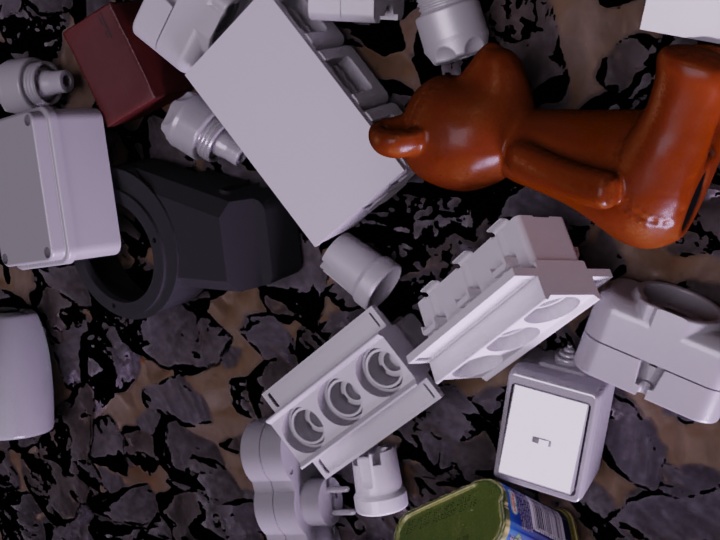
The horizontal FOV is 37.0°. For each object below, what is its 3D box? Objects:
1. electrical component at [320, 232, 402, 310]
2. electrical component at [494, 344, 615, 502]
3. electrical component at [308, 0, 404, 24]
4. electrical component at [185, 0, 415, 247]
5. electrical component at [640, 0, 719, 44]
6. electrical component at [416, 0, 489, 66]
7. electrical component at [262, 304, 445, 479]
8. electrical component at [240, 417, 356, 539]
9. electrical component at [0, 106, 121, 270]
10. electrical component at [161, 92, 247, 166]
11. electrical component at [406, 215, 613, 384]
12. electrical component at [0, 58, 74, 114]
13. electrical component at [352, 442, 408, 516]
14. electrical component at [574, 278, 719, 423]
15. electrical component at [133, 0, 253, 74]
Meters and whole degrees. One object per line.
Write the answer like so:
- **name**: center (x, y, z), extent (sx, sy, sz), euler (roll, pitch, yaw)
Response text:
- **electrical component**: center (0.000, 0.000, 0.765), extent (0.046, 0.040, 0.040), euler (37, 118, 19)
- **electrical component**: center (0.130, 0.097, 0.715), extent (0.062, 0.061, 0.096), euler (14, 111, 23)
- **electrical component**: center (-0.006, -0.208, 0.699), extent (0.056, 0.050, 0.089), euler (9, 109, 24)
- **electrical component**: center (-0.033, -0.106, 0.736), extent (0.089, 0.062, 0.150), euler (-39, 86, 30)
- **electrical component**: center (0.218, -0.199, 0.583), extent (0.089, 0.062, 0.150), euler (16, 112, 21)
- **electrical component**: center (0.056, -0.164, 0.685), extent (0.043, 0.043, 0.062), euler (-14, 97, 29)
- **electrical component**: center (-0.002, 0.085, 0.777), extent (0.121, 0.063, 0.078), euler (-40, 85, 30)
- **electrical component**: center (-0.038, 0.178, 0.829), extent (0.074, 0.052, 0.138), euler (-8, 101, 28)
- **electrical component**: center (-0.228, -0.060, 0.792), extent (0.078, 0.057, 0.113), euler (-5, 94, 43)
- **electrical component**: center (-0.111, -0.099, 0.788), extent (0.062, 0.043, 0.043), euler (33, 117, 13)
- **electrical component**: center (0.090, 0.019, 0.692), extent (0.121, 0.079, 0.063), euler (-46, 52, 47)
- **electrical component**: center (-0.255, -0.146, 0.847), extent (0.062, 0.043, 0.043), euler (-1, 104, 25)
- **electrical component**: center (0.013, 0.156, 0.805), extent (0.040, 0.040, 0.046), euler (-6, 96, 28)
- **electrical component**: center (0.191, 0.046, 0.674), extent (0.095, 0.054, 0.059), euler (24, 114, 19)
- **electrical component**: center (-0.108, -0.188, 0.754), extent (0.059, 0.054, 0.095), euler (40, 118, 11)
